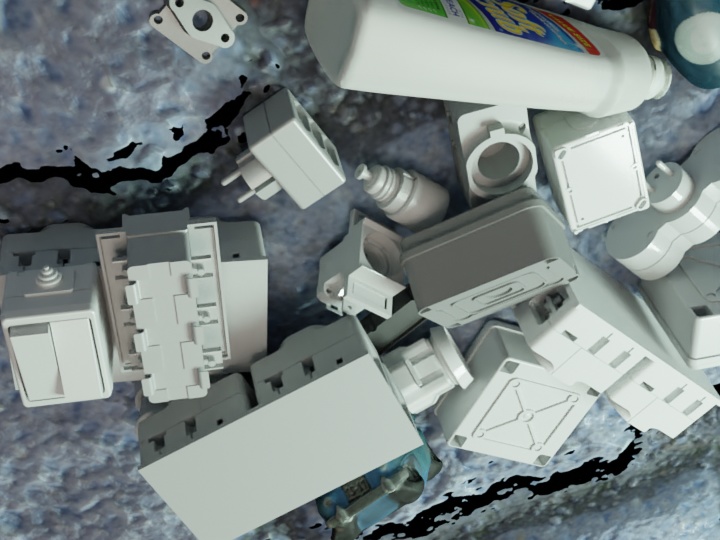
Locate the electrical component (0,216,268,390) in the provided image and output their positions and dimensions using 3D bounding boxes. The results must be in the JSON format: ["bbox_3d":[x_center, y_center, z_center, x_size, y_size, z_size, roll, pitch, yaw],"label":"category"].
[{"bbox_3d":[-0.165,0.023,0.802,0.186,0.060,0.105,-3,127,-10],"label":"electrical component"}]

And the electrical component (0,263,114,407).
[{"bbox_3d":[-0.205,0.042,0.728,0.062,0.061,0.096,-6,127,-8],"label":"electrical component"}]

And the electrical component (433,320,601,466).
[{"bbox_3d":[0.138,0.109,0.939,0.109,0.056,0.108,16,121,-23],"label":"electrical component"}]

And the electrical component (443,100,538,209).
[{"bbox_3d":[0.095,-0.089,0.780,0.050,0.055,0.089,-15,128,-1],"label":"electrical component"}]

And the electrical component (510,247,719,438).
[{"bbox_3d":[0.199,0.055,0.881,0.186,0.105,0.060,32,115,-30],"label":"electrical component"}]

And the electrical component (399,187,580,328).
[{"bbox_3d":[0.094,-0.008,0.790,0.113,0.057,0.078,-23,159,19],"label":"electrical component"}]

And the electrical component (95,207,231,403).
[{"bbox_3d":[-0.131,0.027,0.733,0.079,0.063,0.121,-7,128,-8],"label":"electrical component"}]

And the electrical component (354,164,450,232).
[{"bbox_3d":[0.030,-0.057,0.799,0.078,0.040,0.040,26,117,-28],"label":"electrical component"}]

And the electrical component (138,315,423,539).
[{"bbox_3d":[-0.062,0.122,0.818,0.186,0.060,0.105,-27,126,4],"label":"electrical component"}]

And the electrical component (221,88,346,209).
[{"bbox_3d":[-0.062,-0.075,0.760,0.077,0.047,0.065,-32,127,12],"label":"electrical component"}]

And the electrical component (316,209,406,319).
[{"bbox_3d":[0.000,0.000,0.818,0.042,0.081,0.064,28,139,-28],"label":"electrical component"}]

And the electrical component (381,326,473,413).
[{"bbox_3d":[0.057,0.082,0.895,0.057,0.058,0.078,-30,168,6],"label":"electrical component"}]

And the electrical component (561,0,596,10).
[{"bbox_3d":[0.134,-0.197,0.693,0.066,0.076,0.047,14,122,-22],"label":"electrical component"}]

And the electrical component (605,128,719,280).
[{"bbox_3d":[0.246,-0.059,0.838,0.074,0.052,0.138,33,114,-31],"label":"electrical component"}]

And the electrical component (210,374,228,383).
[{"bbox_3d":[-0.119,0.103,0.887,0.040,0.040,0.078,-9,128,-6],"label":"electrical component"}]

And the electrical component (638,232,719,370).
[{"bbox_3d":[0.299,0.020,0.876,0.109,0.108,0.056,-10,125,-6],"label":"electrical component"}]

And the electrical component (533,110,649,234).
[{"bbox_3d":[0.172,-0.078,0.802,0.062,0.061,0.096,-20,128,3],"label":"electrical component"}]

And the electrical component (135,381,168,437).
[{"bbox_3d":[-0.160,0.110,0.873,0.045,0.055,0.045,-6,128,-8],"label":"electrical component"}]
